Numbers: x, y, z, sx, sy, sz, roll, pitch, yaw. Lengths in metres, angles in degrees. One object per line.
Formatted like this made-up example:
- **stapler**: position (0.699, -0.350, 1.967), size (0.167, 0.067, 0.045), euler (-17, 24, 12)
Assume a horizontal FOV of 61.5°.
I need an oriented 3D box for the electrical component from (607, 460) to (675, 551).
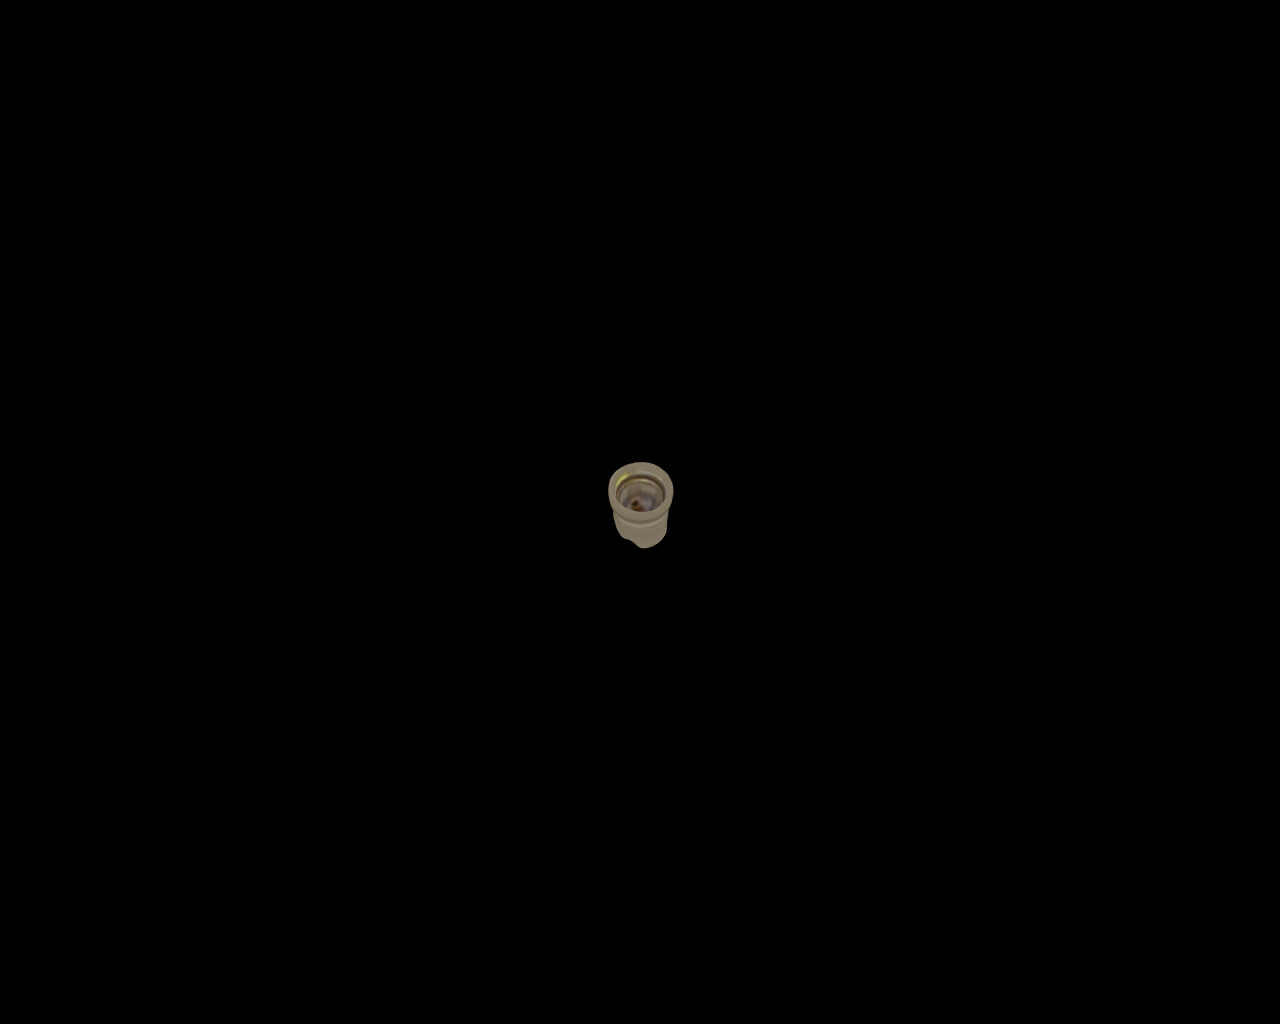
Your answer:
- **electrical component**: position (0.001, -0.003, 0.650), size (0.040, 0.040, 0.046), euler (0, -34, 0)
